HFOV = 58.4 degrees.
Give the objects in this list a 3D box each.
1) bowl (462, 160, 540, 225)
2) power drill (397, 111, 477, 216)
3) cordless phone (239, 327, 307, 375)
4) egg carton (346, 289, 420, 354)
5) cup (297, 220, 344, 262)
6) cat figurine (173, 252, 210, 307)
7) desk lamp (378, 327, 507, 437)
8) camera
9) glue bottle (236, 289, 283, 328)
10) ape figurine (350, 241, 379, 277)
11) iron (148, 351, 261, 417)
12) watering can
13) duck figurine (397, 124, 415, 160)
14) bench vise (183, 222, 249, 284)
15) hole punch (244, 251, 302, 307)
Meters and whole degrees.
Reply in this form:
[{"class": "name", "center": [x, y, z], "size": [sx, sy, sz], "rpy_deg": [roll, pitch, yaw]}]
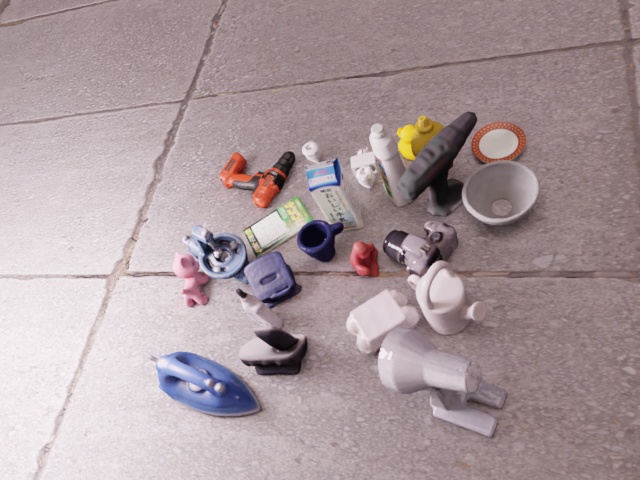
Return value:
[{"class": "bowl", "center": [0.410, -0.095, 1.296], "size": [0.167, 0.075, 0.167], "rpy_deg": [-10, 56, 16]}, {"class": "power drill", "center": [0.280, -0.157, 1.305], "size": [0.230, 0.209, 0.075], "rpy_deg": [-42, 53, -7]}, {"class": "cordless phone", "center": [-0.119, 0.223, 1.244], "size": [0.147, 0.185, 0.094], "rpy_deg": [-10, 56, 17]}, {"class": "egg carton", "center": [0.135, 0.176, 1.242], "size": [0.150, 0.070, 0.107], "rpy_deg": [-33, 53, 0]}, {"class": "cup", "center": [0.013, 0.005, 1.384], "size": [0.117, 0.095, 0.091], "rpy_deg": [-27, 53, 5]}, {"class": "cat figurine", "center": [-0.337, 0.092, 1.459], "size": [0.067, 0.118, 0.127], "rpy_deg": [-14, 55, 14]}, {"class": "desk lamp", "center": [0.228, 0.257, 1.062], "size": [0.202, 0.214, 0.118], "rpy_deg": [13, 65, 29]}, {"class": "camera", "center": [0.218, 0.011, 1.292], "size": [0.136, 0.101, 0.143], "rpy_deg": [28, 73, 34]}, {"class": "glue bottle", "center": [-0.148, 0.153, 1.307], "size": [0.077, 0.174, 0.037], "rpy_deg": [20, 69, 31]}, {"class": "ape figurine", "center": [0.101, 0.037, 1.330], "size": [0.075, 0.092, 0.078], "rpy_deg": [25, 72, 33]}, {"class": "iron", "center": [-0.262, 0.315, 1.272], "size": [0.257, 0.142, 0.119], "rpy_deg": [12, 65, 28]}, {"class": "watering can", "center": [0.253, 0.111, 1.156], "size": [0.172, 0.195, 0.101], "rpy_deg": [5, 62, 25]}, {"class": "duck figurine", "center": [0.241, -0.256, 1.461], "size": [0.104, 0.086, 0.077], "rpy_deg": [28, 73, 34]}, {"class": "bench vise", "center": [-0.278, 0.027, 1.411], "size": [0.206, 0.220, 0.121], "rpy_deg": [3, 61, 24]}, {"class": "hole punch", "center": [-0.115, 0.095, 1.382], "size": [0.108, 0.091, 0.101], "rpy_deg": [-28, 53, 4]}]
